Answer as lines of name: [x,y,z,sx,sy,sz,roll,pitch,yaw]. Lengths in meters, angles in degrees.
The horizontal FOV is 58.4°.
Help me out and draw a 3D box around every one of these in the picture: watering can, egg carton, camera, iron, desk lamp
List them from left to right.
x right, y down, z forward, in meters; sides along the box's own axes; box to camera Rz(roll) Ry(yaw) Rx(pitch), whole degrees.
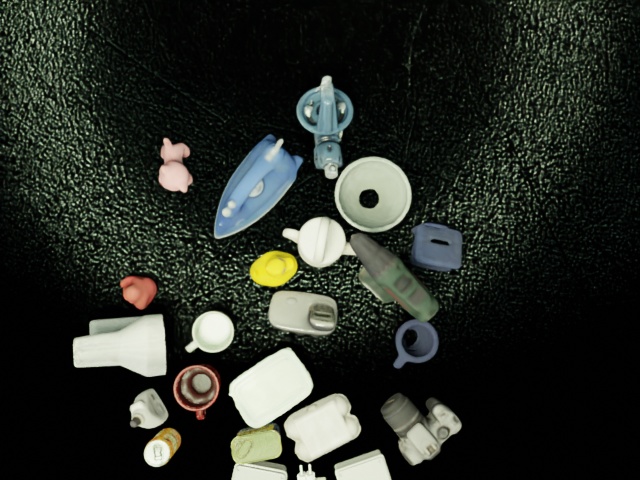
desk lamp: [-0.391,0.213,1.151,0.203,0.213,0.118,-4,85,-3]
iron: [-0.150,-0.111,1.226,0.118,0.141,0.258,37,85,1]
egg carton: [0.005,0.400,1.228,0.150,0.069,0.107,-27,87,-5]
watering can: [0.011,0.002,1.198,0.173,0.194,0.101,-8,86,-3]
camera: [0.208,0.388,1.223,0.143,0.100,0.137,-41,88,-5]

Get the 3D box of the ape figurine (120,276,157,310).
ape figurine: [-0.392,0.111,1.220,0.076,0.092,0.078,-16,86,-4]

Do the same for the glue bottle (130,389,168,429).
glue bottle: [-0.356,0.353,1.162,0.037,0.173,0.078,-30,87,-4]

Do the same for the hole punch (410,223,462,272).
hole punch: [0.256,0.014,1.261,0.108,0.091,0.101,10,85,-2]

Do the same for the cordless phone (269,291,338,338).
cordless phone: [-0.034,0.156,1.188,0.147,0.185,0.094,5,85,-2]

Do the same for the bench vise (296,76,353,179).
bench vise: [0.027,-0.246,1.207,0.121,0.219,0.207,-24,87,-4]

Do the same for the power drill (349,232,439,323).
power drill: [0.141,0.077,1.191,0.229,0.208,0.076,42,85,1]

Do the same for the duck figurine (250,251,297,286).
duck figurine: [-0.101,0.061,1.242,0.104,0.086,0.077,-15,86,-4]

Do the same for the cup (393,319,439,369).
cup: [0.194,0.226,1.239,0.091,0.095,0.118,39,85,1]

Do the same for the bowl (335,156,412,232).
bowl: [0.115,-0.096,1.271,0.167,0.074,0.167,0,85,-3]

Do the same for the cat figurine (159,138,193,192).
cat figurine: [-0.317,-0.157,1.234,0.067,0.117,0.128,-10,86,-3]
